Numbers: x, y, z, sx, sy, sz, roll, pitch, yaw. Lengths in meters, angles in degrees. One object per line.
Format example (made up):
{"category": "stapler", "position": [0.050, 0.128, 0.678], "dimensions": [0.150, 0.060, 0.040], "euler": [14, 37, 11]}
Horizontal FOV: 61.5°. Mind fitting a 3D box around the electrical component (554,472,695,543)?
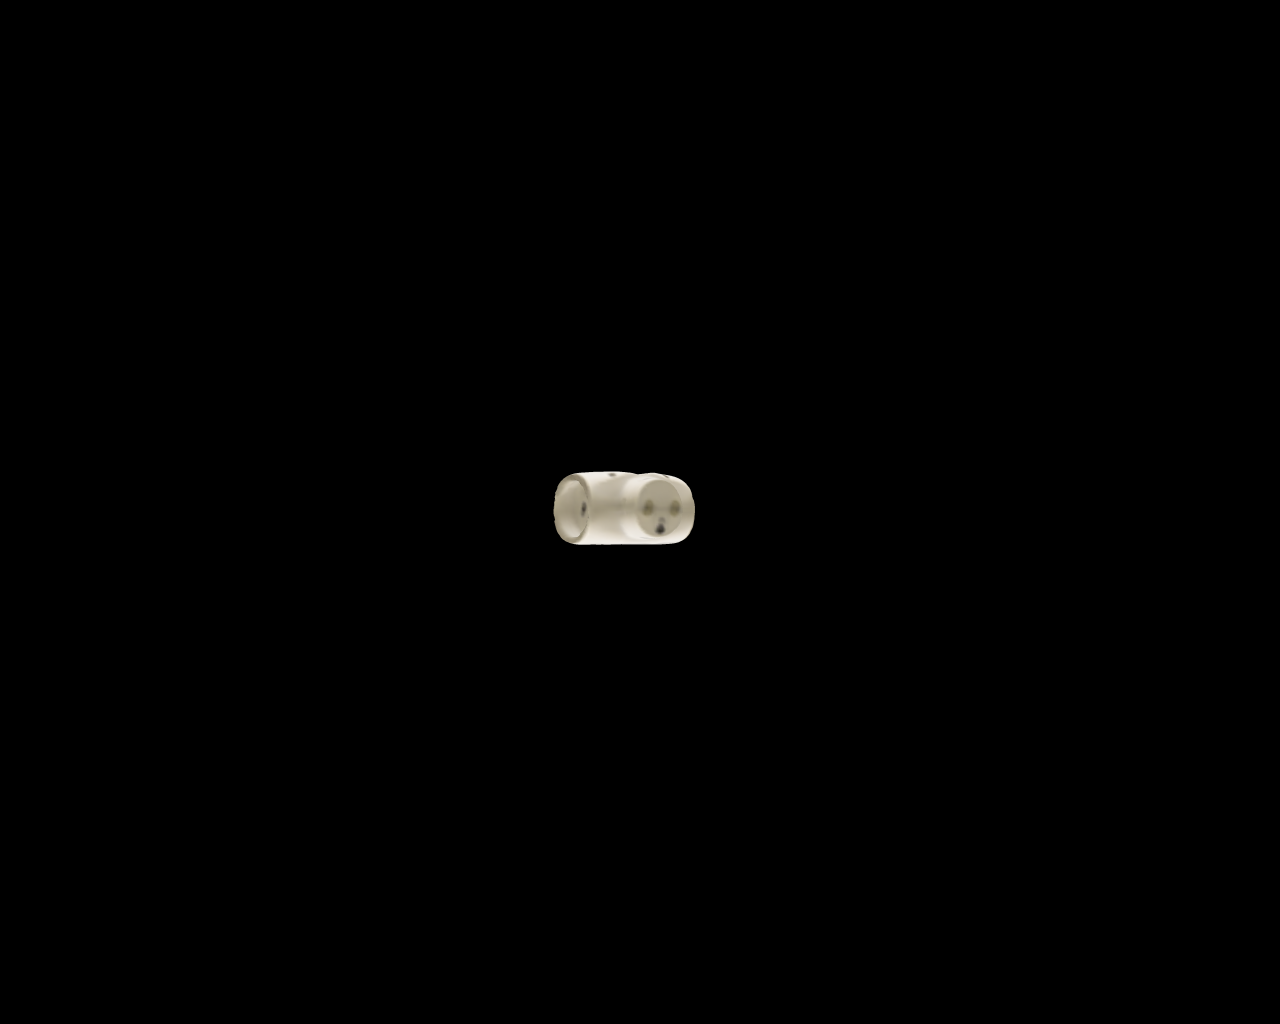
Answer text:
{"category": "electrical component", "position": [0.001, -0.003, 0.650], "dimensions": [0.077, 0.043, 0.079], "euler": [1, -2, -34]}
